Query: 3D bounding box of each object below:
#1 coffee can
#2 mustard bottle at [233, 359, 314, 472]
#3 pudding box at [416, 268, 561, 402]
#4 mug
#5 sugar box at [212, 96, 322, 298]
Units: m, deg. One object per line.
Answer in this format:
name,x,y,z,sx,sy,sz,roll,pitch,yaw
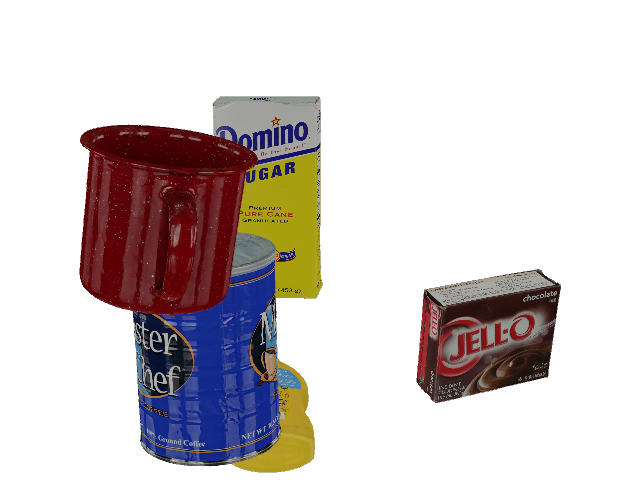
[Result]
coffee can,-0.081,0.073,0.755,0.103,0.140,0.103,-1,15,0
mustard bottle,-0.061,0.191,1.252,0.096,0.058,0.191,-4,28,-4
pudding box,0.137,0.077,0.874,0.113,0.090,0.039,-10,30,-23
mug,-0.081,-0.007,0.560,0.093,0.081,0.117,3,18,-20
sugar box,-0.046,-0.038,0.947,0.093,0.176,0.048,0,16,6
